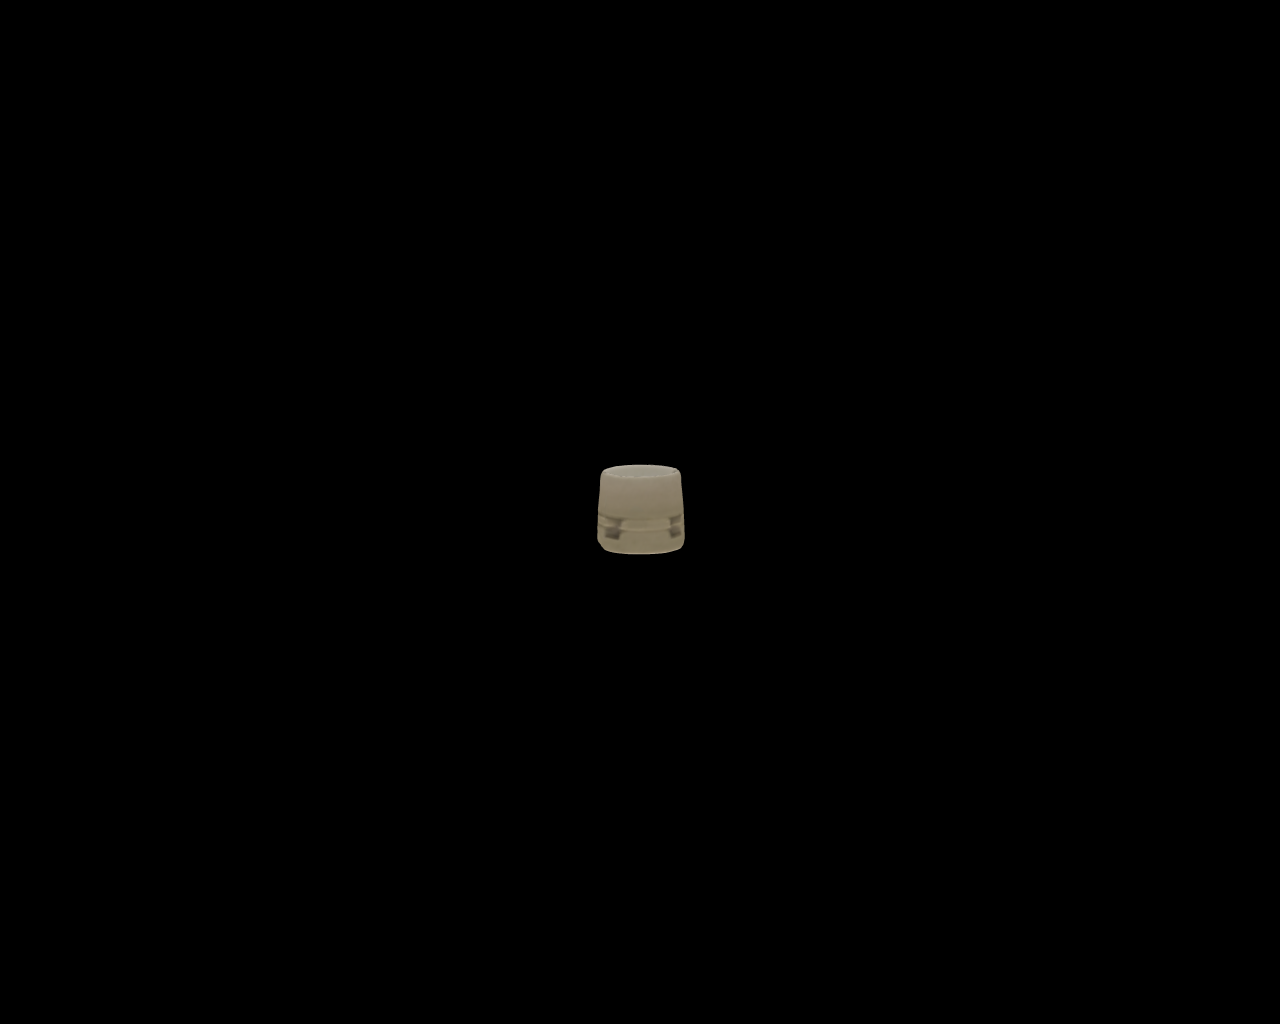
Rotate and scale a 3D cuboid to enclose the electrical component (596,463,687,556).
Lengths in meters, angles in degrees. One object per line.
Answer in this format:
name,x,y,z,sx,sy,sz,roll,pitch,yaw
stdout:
electrical component,0.001,-0.003,0.650,0.055,0.047,0.055,0,11,0
